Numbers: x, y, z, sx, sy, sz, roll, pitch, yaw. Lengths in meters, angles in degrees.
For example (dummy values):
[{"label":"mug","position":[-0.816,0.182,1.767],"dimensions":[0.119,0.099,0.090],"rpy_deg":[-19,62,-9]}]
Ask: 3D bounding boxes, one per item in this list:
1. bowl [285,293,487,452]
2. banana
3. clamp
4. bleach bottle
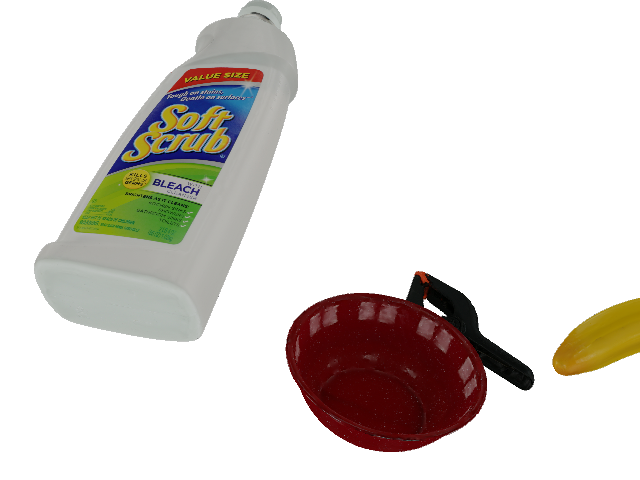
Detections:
[{"label":"bowl","position":[0.047,0.114,0.847],"dimensions":[0.162,0.055,0.162],"rpy_deg":[9,36,-7]},{"label":"banana","position":[0.258,0.065,0.762],"dimensions":[0.197,0.037,0.069],"rpy_deg":[-2,33,-2]},{"label":"clamp","position":[0.142,0.099,1.089],"dimensions":[0.120,0.171,0.039],"rpy_deg":[1,-44,-15]},{"label":"bleach bottle","position":[-0.080,-0.060,0.666],"dimensions":[0.103,0.250,0.068],"rpy_deg":[9,-36,13]}]
